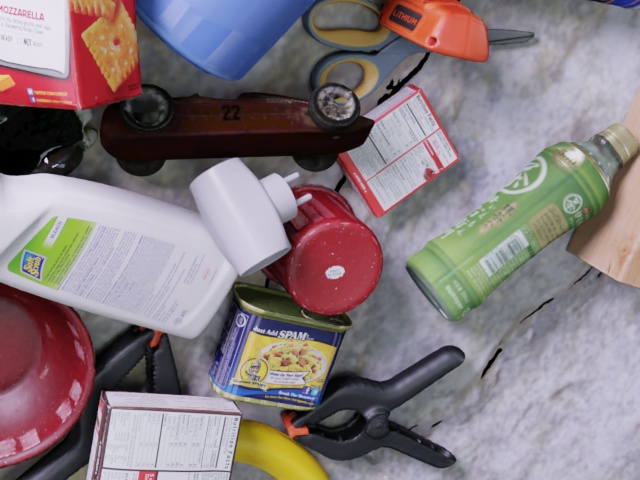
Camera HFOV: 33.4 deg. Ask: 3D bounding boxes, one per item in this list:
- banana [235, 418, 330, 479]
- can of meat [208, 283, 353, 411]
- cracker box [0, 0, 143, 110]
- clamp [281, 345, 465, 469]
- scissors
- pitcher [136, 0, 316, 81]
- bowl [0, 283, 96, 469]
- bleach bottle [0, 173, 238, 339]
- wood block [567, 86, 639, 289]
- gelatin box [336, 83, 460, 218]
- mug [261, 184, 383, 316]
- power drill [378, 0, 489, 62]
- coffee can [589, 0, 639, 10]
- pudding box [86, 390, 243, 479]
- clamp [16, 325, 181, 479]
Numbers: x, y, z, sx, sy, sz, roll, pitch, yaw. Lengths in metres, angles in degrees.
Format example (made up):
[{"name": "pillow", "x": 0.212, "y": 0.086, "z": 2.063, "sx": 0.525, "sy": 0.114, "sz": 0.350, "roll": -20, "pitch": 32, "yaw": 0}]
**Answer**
[{"name": "banana", "x": -0.040, "y": 0.204, "z": 0.935, "sx": 0.197, "sy": 0.037, "sz": 0.069, "roll": 34, "pitch": 94, "yaw": -28}, {"name": "can of meat", "x": -0.035, "y": 0.091, "z": 0.888, "sx": 0.102, "sy": 0.057, "sz": 0.084, "roll": 13, "pitch": 105, "yaw": -23}, {"name": "cracker box", "x": -0.201, "y": -0.195, "z": 0.672, "sx": 0.072, "sy": 0.164, "sz": 0.214, "roll": -29, "pitch": 121, "yaw": -57}, {"name": "clamp", "x": 0.053, "y": 0.165, "z": 0.954, "sx": 0.171, "sy": 0.039, "sz": 0.120, "roll": -11, "pitch": 106, "yaw": -10}, {"name": "scissors", "x": 0.076, "y": -0.145, "z": 0.867, "sx": 0.201, "sy": 0.016, "sz": 0.096, "roll": 10, "pitch": 106, "yaw": -22}, {"name": "pitcher", "x": -0.028, "y": -0.232, "z": 0.718, "sx": 0.149, "sy": 0.145, "sz": 0.243, "roll": 37, "pitch": 106, "yaw": -21}, {"name": "bowl", "x": -0.255, "y": 0.092, "z": 0.812, "sx": 0.162, "sy": 0.055, "sz": 0.162, "roll": -6, "pitch": 110, "yaw": -17}, {"name": "bleach bottle", "x": -0.173, "y": -0.004, "z": 0.761, "sx": 0.250, "sy": 0.068, "sz": 0.102, "roll": 23, "pitch": 100, "yaw": -43}, {"name": "wood block", "x": 0.314, "y": -0.060, "z": 0.938, "sx": 0.090, "sy": 0.091, "sz": 0.206, "roll": 16, "pitch": 102, "yaw": -24}, {"name": "gelatin box", "x": 0.061, "y": -0.074, "z": 0.879, "sx": 0.089, "sy": 0.030, "sz": 0.073, "roll": -36, "pitch": 114, "yaw": -4}, {"name": "mug", "x": -0.006, "y": 0.001, "z": 0.853, "sx": 0.093, "sy": 0.082, "sz": 0.117, "roll": -35, "pitch": 116, "yaw": -5}, {"name": "power drill", "x": 0.112, "y": -0.227, "z": 0.761, "sx": 0.057, "sy": 0.185, "sz": 0.188, "roll": 10, "pitch": 107, "yaw": -24}, {"name": "coffee can", "x": 0.196, "y": -0.241, "z": 0.827, "sx": 0.140, "sy": 0.103, "sz": 0.103, "roll": 5, "pitch": 106, "yaw": -20}, {"name": "pudding box", "x": -0.124, "y": 0.170, "z": 0.850, "sx": 0.113, "sy": 0.039, "sz": 0.090, "roll": 7, "pitch": 99, "yaw": -23}, {"name": "clamp", "x": -0.163, "y": 0.166, "z": 0.880, "sx": 0.164, "sy": 0.036, "sz": 0.210, "roll": 25, "pitch": 94, "yaw": -33}]
